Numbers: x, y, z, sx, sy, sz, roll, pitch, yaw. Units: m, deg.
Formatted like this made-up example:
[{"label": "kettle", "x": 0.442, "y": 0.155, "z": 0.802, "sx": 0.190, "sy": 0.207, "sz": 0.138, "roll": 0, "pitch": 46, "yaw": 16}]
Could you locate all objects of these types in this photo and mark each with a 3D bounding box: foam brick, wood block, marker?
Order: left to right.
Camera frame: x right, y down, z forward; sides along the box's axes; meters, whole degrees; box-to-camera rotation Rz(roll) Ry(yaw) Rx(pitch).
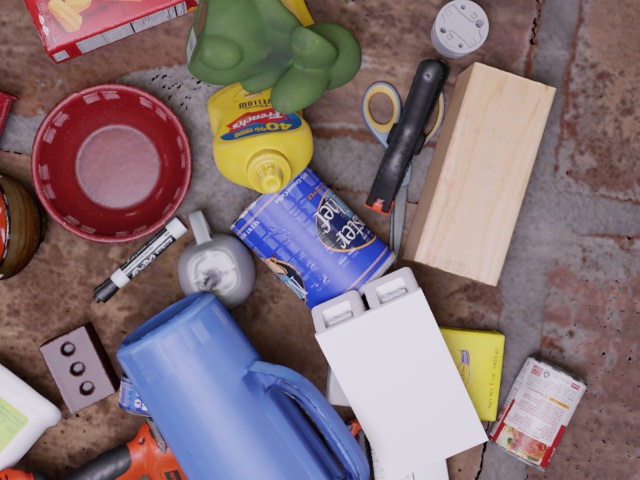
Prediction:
[{"label": "foam brick", "x": -0.244, "y": 0.129, "z": 1.090, "sx": 0.053, "sy": 0.051, "sz": 0.078, "roll": -26, "pitch": 91, "yaw": -3}, {"label": "marker", "x": -0.189, "y": 0.023, "z": 1.110, "sx": 0.121, "sy": 0.020, "sz": 0.020, "roll": -42, "pitch": 92, "yaw": -3}, {"label": "wood block", "x": 0.161, "y": -0.064, "z": 1.095, "sx": 0.090, "sy": 0.091, "sz": 0.206, "roll": 17, "pitch": 88, "yaw": -3}]

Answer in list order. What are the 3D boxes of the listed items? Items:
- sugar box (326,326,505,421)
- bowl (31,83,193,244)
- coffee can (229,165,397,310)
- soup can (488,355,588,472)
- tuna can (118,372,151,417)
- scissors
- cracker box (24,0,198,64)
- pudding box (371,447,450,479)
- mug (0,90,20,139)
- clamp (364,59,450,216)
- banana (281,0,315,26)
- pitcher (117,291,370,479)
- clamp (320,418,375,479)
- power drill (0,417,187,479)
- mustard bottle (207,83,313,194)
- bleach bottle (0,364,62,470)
[{"label": "sugar box", "x": 0.098, "y": 0.133, "z": 1.112, "sx": 0.176, "sy": 0.048, "sz": 0.093, "roll": 5, "pitch": 91, "yaw": -5}, {"label": "bowl", "x": -0.210, "y": -0.076, "z": 1.091, "sx": 0.162, "sy": 0.055, "sz": 0.162, "roll": 0, "pitch": 90, "yaw": -3}, {"label": "coffee can", "x": -0.007, "y": 0.001, "z": 1.078, "sx": 0.103, "sy": 0.103, "sz": 0.140, "roll": -45, "pitch": 92, "yaw": -3}, {"label": "soup can", "x": 0.225, "y": 0.179, "z": 1.108, "sx": 0.068, "sy": 0.068, "sz": 0.102, "roll": 27, "pitch": 88, "yaw": -3}, {"label": "tuna can", "x": -0.160, "y": 0.156, "z": 1.078, "sx": 0.086, "sy": 0.086, "sz": 0.034, "roll": 7, "pitch": 91, "yaw": -3}, {"label": "scissors", "x": 0.070, "y": -0.080, "z": 1.127, "sx": 0.096, "sy": 0.016, "sz": 0.202, "roll": 21, "pitch": 88, "yaw": -1}, {"label": "cracker box", "x": -0.206, "y": -0.297, "z": 1.085, "sx": 0.213, "sy": 0.072, "sz": 0.164, "roll": -22, "pitch": 92, "yaw": -4}, {"label": "pudding box", "x": 0.090, "y": 0.250, "z": 1.115, "sx": 0.090, "sy": 0.039, "sz": 0.113, "roll": -9, "pitch": 87, "yaw": 0}, {"label": "mug", "x": -0.368, "y": -0.124, "z": 1.073, "sx": 0.117, "sy": 0.093, "sz": 0.081, "roll": 21, "pitch": 94, "yaw": 27}, {"label": "clamp", "x": 0.088, "y": -0.107, "z": 1.063, "sx": 0.039, "sy": 0.120, "sz": 0.171, "roll": 21, "pitch": 94, "yaw": 12}, {"label": "banana", "x": -0.023, "y": -0.254, "z": 1.112, "sx": 0.069, "sy": 0.037, "sz": 0.198, "roll": -11, "pitch": 90, "yaw": 0}, {"label": "pitcher", "x": -0.073, "y": 0.169, "z": 0.989, "sx": 0.149, "sy": 0.145, "sz": 0.243, "roll": -33, "pitch": 98, "yaw": -12}, {"label": "clamp", "x": 0.004, "y": 0.283, "z": 1.091, "sx": 0.164, "sy": 0.036, "sz": 0.210, "roll": 33, "pitch": 97, "yaw": 6}, {"label": "power drill", "x": -0.220, "y": 0.266, "z": 1.061, "sx": 0.187, "sy": 0.057, "sz": 0.184, "roll": -24, "pitch": 135, "yaw": -15}, {"label": "mustard bottle", "x": -0.056, "y": -0.096, "z": 1.033, "sx": 0.096, "sy": 0.191, "sz": 0.058, "roll": -9, "pitch": 121, "yaw": -4}, {"label": "bleach bottle", "x": -0.366, "y": 0.237, "z": 1.022, "sx": 0.102, "sy": 0.068, "sz": 0.250, "roll": 37, "pitch": 73, "yaw": 1}]
